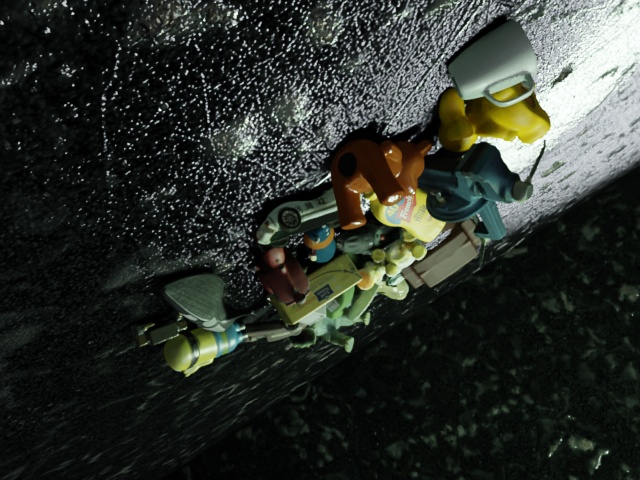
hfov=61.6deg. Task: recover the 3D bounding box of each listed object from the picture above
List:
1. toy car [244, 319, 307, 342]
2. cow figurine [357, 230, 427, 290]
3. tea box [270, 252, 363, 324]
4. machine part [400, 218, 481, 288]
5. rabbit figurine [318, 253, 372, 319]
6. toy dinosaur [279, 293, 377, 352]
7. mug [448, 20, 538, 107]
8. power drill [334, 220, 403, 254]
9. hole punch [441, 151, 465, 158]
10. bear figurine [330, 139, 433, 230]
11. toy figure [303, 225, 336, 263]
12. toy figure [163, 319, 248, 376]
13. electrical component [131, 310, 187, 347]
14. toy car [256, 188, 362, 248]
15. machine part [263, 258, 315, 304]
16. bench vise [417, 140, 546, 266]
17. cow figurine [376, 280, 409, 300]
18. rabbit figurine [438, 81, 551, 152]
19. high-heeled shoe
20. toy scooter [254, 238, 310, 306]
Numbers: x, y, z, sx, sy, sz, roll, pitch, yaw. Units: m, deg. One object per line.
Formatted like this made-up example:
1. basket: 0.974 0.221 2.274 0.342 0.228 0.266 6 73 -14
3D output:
1. toy car: -0.127 0.208 1.237 0.202 0.053 0.089 -5 160 -1
2. cow figurine: 0.148 0.045 1.151 0.167 0.068 0.098 -34 172 9
3. tea box: -0.009 0.099 1.087 0.170 0.068 0.098 -32 179 -14
4. machine part: 0.263 0.005 1.248 0.201 0.087 0.201 -36 -155 9
5. rabbit figurine: 0.057 0.071 1.254 0.170 0.121 0.159 -40 166 -49
6. toy dinosaur: 0.026 0.196 1.452 0.405 0.192 0.131 -19 119 -72
7. mug: 0.244 -0.235 0.760 0.107 0.109 0.080 -24 171 14
8. power drill: 0.151 -0.042 1.125 0.207 0.086 0.232 -45 160 21
9. hole punch: 0.276 -0.146 1.089 0.142 0.092 0.115 -34 133 11
10. bear figurine: 0.108 -0.096 0.847 0.120 0.132 0.196 -32 160 37
11. toy figure: -0.002 -0.001 1.007 0.058 0.064 0.154 4 156 6
12. toy figure: -0.238 0.211 1.119 0.180 0.082 0.089 -16 143 -30
13. electrical component: -0.287 0.157 0.963 0.102 0.045 0.078 -18 -175 -33
14. toy car: -0.017 -0.042 0.885 0.202 0.056 0.073 -20 164 -32
15. machine part: -0.072 0.085 1.143 0.139 0.039 0.084 -46 166 30
16. bench vise: 0.274 -0.069 0.924 0.240 0.224 0.129 51 56 -41
17. cow figurine: 0.156 0.109 1.432 0.195 0.127 0.085 22 126 -31
18. rabbit figurine: 0.263 -0.194 0.884 0.162 0.122 0.173 -12 171 -42
19. high-heeled shoe: -0.228 0.114 0.953 0.145 0.086 0.248 -9 156 30
20. toy scooter: -0.064 0.067 0.953 0.075 0.135 0.183 -32 163 -11
